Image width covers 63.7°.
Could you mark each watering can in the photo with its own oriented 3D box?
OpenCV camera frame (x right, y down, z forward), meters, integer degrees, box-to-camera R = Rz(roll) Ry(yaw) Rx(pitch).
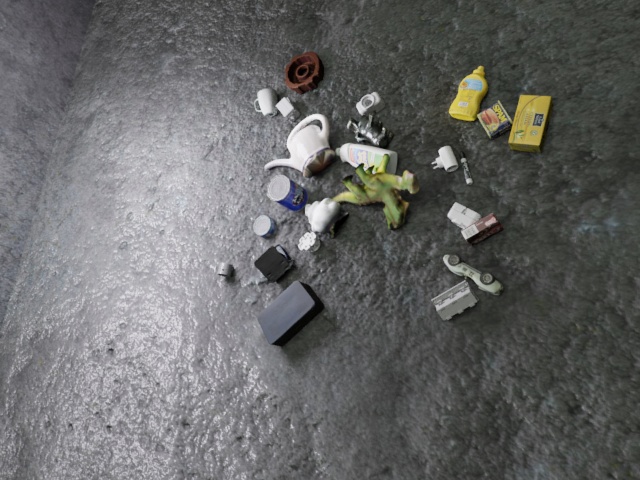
[{"bbox_3d":[-0.072,-0.333,2.020,0.343,0.103,0.228,-44,58,26],"label":"watering can"}]

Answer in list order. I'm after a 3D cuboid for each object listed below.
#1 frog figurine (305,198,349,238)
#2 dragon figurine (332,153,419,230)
[{"bbox_3d":[0.006,-0.095,1.884,0.161,0.123,0.135,35,113,21],"label":"frog figurine"},{"bbox_3d":[0.196,-0.139,1.776,0.245,0.123,0.403,59,141,11],"label":"dragon figurine"}]
